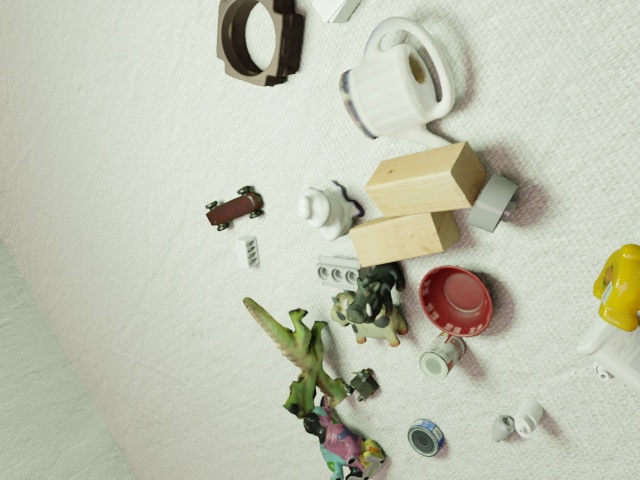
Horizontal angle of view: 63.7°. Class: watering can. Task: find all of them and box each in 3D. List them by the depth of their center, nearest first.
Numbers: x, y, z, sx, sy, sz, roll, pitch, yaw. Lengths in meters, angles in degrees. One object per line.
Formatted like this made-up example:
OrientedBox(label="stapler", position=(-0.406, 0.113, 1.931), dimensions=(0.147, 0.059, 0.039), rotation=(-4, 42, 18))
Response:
OrientedBox(label="watering can", position=(0.169, -0.254, 1.015), dimensions=(0.223, 0.106, 0.344), rotation=(-13, 108, 42))

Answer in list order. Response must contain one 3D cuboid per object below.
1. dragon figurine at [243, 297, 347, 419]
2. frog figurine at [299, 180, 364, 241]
OrientedBox(label="dragon figurine", position=(-0.054, 0.310, 1.271), dimensions=(0.121, 0.405, 0.248), rotation=(-29, 49, 27))
OrientedBox(label="frog figurine", position=(0.004, -0.059, 1.174), dimensions=(0.121, 0.161, 0.137), rotation=(-28, 89, 43))
